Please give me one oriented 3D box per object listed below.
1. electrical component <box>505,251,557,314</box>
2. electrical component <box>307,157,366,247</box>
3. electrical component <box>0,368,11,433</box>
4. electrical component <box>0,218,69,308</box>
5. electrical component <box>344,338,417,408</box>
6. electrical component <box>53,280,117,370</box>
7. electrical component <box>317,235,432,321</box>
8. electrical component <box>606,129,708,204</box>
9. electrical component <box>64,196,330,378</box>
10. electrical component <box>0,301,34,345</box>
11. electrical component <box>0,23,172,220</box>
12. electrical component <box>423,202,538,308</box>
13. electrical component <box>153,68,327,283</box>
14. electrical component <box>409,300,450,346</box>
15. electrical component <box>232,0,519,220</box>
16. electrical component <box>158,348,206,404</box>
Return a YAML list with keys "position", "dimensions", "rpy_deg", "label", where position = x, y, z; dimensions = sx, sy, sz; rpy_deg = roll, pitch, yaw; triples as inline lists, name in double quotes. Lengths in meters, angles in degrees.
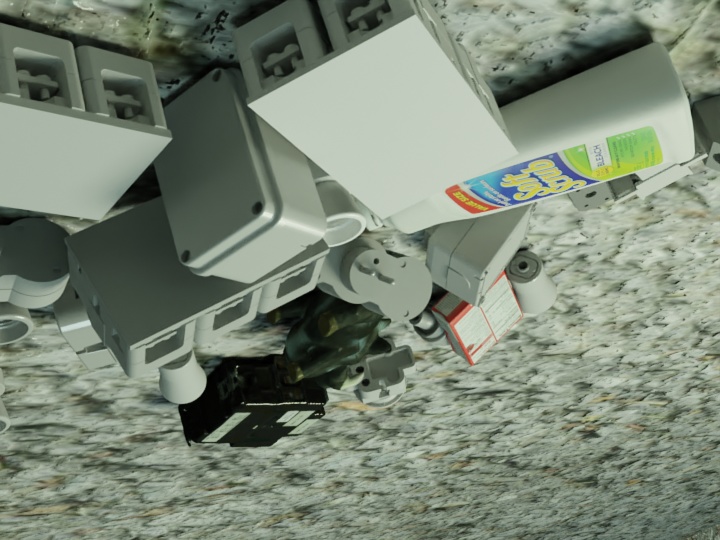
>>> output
- position: [0.161, 0.010, 1.025]
  dimensions: [0.044, 0.044, 0.065]
  rpy_deg: [-21, 149, 9]
  label: "electrical component"
- position: [-0.024, -0.051, 0.772]
  dimensions: [0.045, 0.055, 0.045]
  rpy_deg: [-14, 154, -7]
  label: "electrical component"
- position: [-0.322, 0.109, 0.908]
  dimensions: [0.045, 0.055, 0.045]
  rpy_deg: [-15, 154, -8]
  label: "electrical component"
- position: [-0.257, -0.012, 0.710]
  dimensions: [0.138, 0.052, 0.073]
  rpy_deg: [-2, 150, -29]
  label: "electrical component"
- position: [0.019, 0.110, 1.118]
  dimensions: [0.078, 0.058, 0.057]
  rpy_deg: [-16, 152, -4]
  label: "electrical component"
- position: [-0.197, 0.033, 0.835]
  dimensions: [0.059, 0.053, 0.095]
  rpy_deg: [-15, 154, -5]
  label: "electrical component"
- position: [0.000, 0.000, 0.825]
  dimensions: [0.138, 0.052, 0.074]
  rpy_deg: [24, 178, -30]
  label: "electrical component"
- position: [0.229, -0.093, 0.859]
  dimensions: [0.081, 0.042, 0.064]
  rpy_deg: [-30, 150, 23]
  label: "electrical component"
- position: [-0.110, -0.003, 0.729]
  dimensions: [0.150, 0.089, 0.061]
  rpy_deg: [-27, 160, -24]
  label: "electrical component"
- position: [-0.260, 0.020, 0.768]
  dimensions: [0.045, 0.055, 0.045]
  rpy_deg: [-14, 154, -7]
  label: "electrical component"
- position: [-0.195, -0.086, 0.590]
  dimensions: [0.150, 0.061, 0.089]
  rpy_deg: [8, 145, -41]
  label: "electrical component"
- position: [0.096, -0.031, 0.861]
  dimensions: [0.096, 0.061, 0.061]
  rpy_deg: [-52, 163, -23]
  label: "electrical component"
- position: [-0.078, -0.057, 0.660]
  dimensions: [0.078, 0.113, 0.057]
  rpy_deg: [-31, 154, 27]
  label: "electrical component"
- position: [0.072, 0.050, 1.047]
  dimensions: [0.043, 0.043, 0.062]
  rpy_deg: [-33, 149, 30]
  label: "electrical component"
- position: [0.014, -0.110, 0.671]
  dimensions: [0.105, 0.060, 0.186]
  rpy_deg: [-25, 153, 16]
  label: "electrical component"
- position: [-0.166, 0.089, 0.982]
  dimensions: [0.044, 0.044, 0.065]
  rpy_deg: [-13, 149, -8]
  label: "electrical component"
